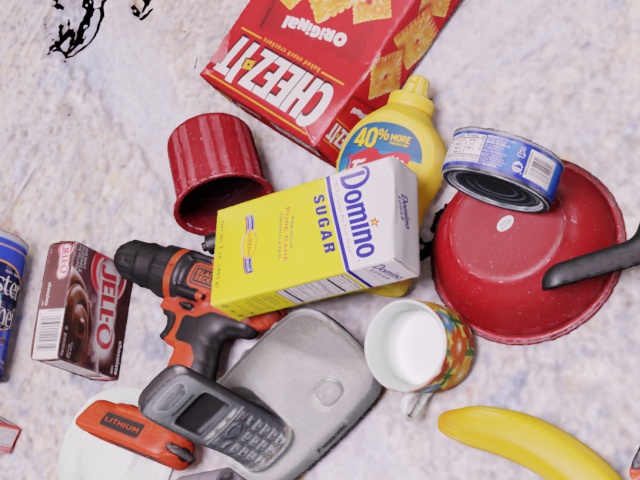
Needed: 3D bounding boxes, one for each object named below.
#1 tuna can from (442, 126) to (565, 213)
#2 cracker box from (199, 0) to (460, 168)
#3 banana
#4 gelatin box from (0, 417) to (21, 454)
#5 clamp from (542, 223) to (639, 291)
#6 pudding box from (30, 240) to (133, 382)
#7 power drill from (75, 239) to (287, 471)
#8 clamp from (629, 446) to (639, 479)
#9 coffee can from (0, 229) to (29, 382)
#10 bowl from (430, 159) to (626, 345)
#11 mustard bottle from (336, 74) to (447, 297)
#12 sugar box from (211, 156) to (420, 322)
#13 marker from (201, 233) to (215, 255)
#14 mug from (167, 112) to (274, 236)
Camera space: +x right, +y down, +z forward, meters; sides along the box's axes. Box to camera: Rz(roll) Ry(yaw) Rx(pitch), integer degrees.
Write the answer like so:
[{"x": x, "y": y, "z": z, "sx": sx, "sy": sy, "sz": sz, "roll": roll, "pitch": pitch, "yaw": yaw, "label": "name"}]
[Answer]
[{"x": 0.134, "y": -0.050, "z": 0.784, "sx": 0.086, "sy": 0.086, "sz": 0.034, "roll": 15, "pitch": 79, "yaw": 31, "label": "tuna can"}, {"x": 0.012, "y": -0.195, "z": 0.981, "sx": 0.164, "sy": 0.072, "sz": 0.214, "roll": 35, "pitch": 90, "yaw": 34, "label": "cracker box"}, {"x": 0.169, "y": 0.173, "z": 0.773, "sx": 0.069, "sy": 0.037, "sz": 0.198, "roll": -48, "pitch": 57, "yaw": 2, "label": "banana"}, {"x": -0.341, "y": 0.173, "z": 1.014, "sx": 0.073, "sy": 0.089, "sz": 0.030, "roll": 18, "pitch": 82, "yaw": 32, "label": "gelatin box"}, {"x": 0.247, "y": 0.009, "z": 0.778, "sx": 0.120, "sy": 0.039, "sz": 0.171, "roll": 34, "pitch": 85, "yaw": 1, "label": "clamp"}, {"x": -0.219, "y": 0.067, "z": 0.990, "sx": 0.039, "sy": 0.090, "sz": 0.113, "roll": -3, "pitch": 70, "yaw": 29, "label": "pudding box"}, {"x": -0.139, "y": 0.095, "z": 0.944, "sx": 0.185, "sy": 0.057, "sz": 0.187, "roll": 15, "pitch": 72, "yaw": 29, "label": "power drill"}, {"x": 0.303, "y": 0.104, "z": 0.725, "sx": 0.210, "sy": 0.036, "sz": 0.164, "roll": -27, "pitch": 69, "yaw": 20, "label": "clamp"}, {"x": -0.353, "y": 0.063, "z": 1.055, "sx": 0.103, "sy": 0.102, "sz": 0.140, "roll": -3, "pitch": 70, "yaw": 27, "label": "coffee can"}, {"x": 0.154, "y": -0.002, "z": 0.840, "sx": 0.162, "sy": 0.055, "sz": 0.162, "roll": -10, "pitch": 66, "yaw": 24, "label": "bowl"}, {"x": 0.056, "y": -0.052, "z": 0.909, "sx": 0.096, "sy": 0.058, "sz": 0.191, "roll": 11, "pitch": 76, "yaw": 37, "label": "mustard bottle"}, {"x": -0.006, "y": 0.001, "z": 0.860, "sx": 0.177, "sy": 0.048, "sz": 0.093, "roll": -18, "pitch": 58, "yaw": 32, "label": "sugar box"}, {"x": -0.052, "y": -0.014, "z": 0.966, "sx": 0.121, "sy": 0.020, "sz": 0.020, "roll": -20, "pitch": 62, "yaw": 12, "label": "marker"}, {"x": -0.100, "y": -0.055, "z": 0.984, "sx": 0.117, "sy": 0.093, "sz": 0.081, "roll": -54, "pitch": 41, "yaw": 44, "label": "mug"}]
